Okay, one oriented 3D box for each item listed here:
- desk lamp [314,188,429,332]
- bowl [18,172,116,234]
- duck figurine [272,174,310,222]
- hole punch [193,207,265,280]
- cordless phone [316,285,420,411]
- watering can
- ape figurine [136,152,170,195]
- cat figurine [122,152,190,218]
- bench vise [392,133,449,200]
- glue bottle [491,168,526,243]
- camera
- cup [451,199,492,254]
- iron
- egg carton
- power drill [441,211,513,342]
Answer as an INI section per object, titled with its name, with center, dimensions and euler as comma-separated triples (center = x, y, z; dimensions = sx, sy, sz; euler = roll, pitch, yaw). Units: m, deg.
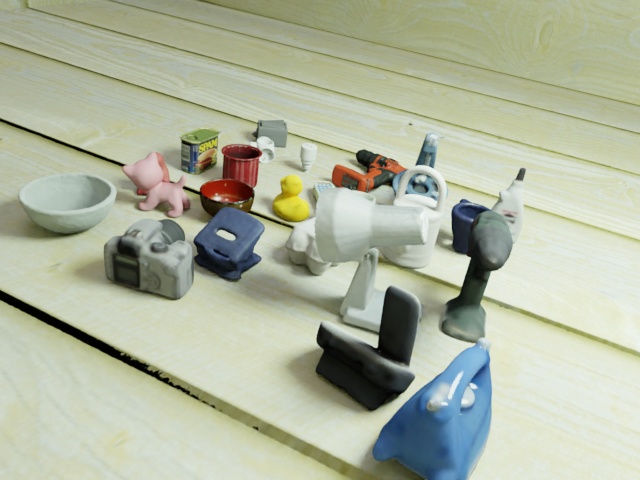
[desk lamp]
center = 0.085, 0.029, 0.928
dimensions = 0.203, 0.213, 0.118
euler = 16, 31, 12
[bowl]
center = -0.466, -0.060, 1.069
dimensions = 0.167, 0.075, 0.167
euler = 7, 30, -4
[duck figurine]
center = -0.059, -0.096, 1.227
dimensions = 0.078, 0.086, 0.104
euler = -9, 35, -27
[hole punch]
center = -0.162, 0.004, 1.026
dimensions = 0.108, 0.091, 0.101
euler = 24, 33, 24
[cordless phone]
center = 0.070, 0.124, 0.791
dimensions = 0.147, 0.185, 0.094
euler = 25, 34, 25
[watering can]
center = 0.185, -0.047, 1.102
dimensions = 0.101, 0.194, 0.173
euler = 10, 30, 3
[ape figurine]
center = -0.353, -0.144, 1.225
dimensions = 0.077, 0.092, 0.076
euler = 24, 33, 24
[cat figurine]
center = -0.330, -0.118, 1.162
dimensions = 0.127, 0.118, 0.067
euler = 11, 30, 4
[bench vise]
center = 0.213, -0.147, 1.253
dimensions = 0.121, 0.220, 0.207
euler = 3, 31, -10
[glue bottle]
center = 0.409, -0.077, 1.233
dimensions = 0.078, 0.173, 0.037
euler = 8, 30, 0
[camera]
center = -0.271, 0.013, 0.971
dimensions = 0.143, 0.101, 0.137
euler = 15, 31, 10
[cup]
center = 0.307, -0.026, 1.198
dimensions = 0.092, 0.095, 0.117
euler = 3, 31, -10
[iron]
center = 0.176, 0.197, 0.740
dimensions = 0.118, 0.141, 0.259
euler = 25, 34, 25
[egg carton]
center = 0.010, 0.004, 1.093
dimensions = 0.107, 0.069, 0.151
euler = 27, 35, 28
[power drill]
center = 0.260, 0.057, 0.932
dimensions = 0.075, 0.208, 0.230
euler = 14, 31, 10
